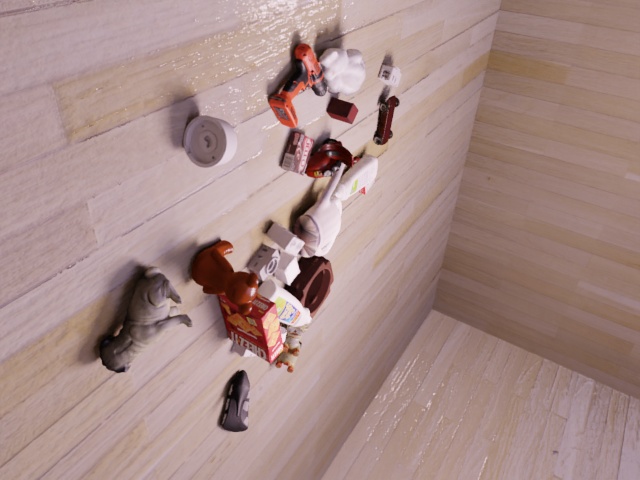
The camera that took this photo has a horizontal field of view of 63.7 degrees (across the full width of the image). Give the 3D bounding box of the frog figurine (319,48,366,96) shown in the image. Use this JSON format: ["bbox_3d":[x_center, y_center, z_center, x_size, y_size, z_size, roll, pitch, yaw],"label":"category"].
[{"bbox_3d":[0.066,-0.488,1.457,0.138,0.124,0.158,-46,165,-3],"label":"frog figurine"}]

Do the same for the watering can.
[{"bbox_3d":[0.005,-0.084,1.668,0.228,0.104,0.340,-37,141,-47],"label":"watering can"}]
